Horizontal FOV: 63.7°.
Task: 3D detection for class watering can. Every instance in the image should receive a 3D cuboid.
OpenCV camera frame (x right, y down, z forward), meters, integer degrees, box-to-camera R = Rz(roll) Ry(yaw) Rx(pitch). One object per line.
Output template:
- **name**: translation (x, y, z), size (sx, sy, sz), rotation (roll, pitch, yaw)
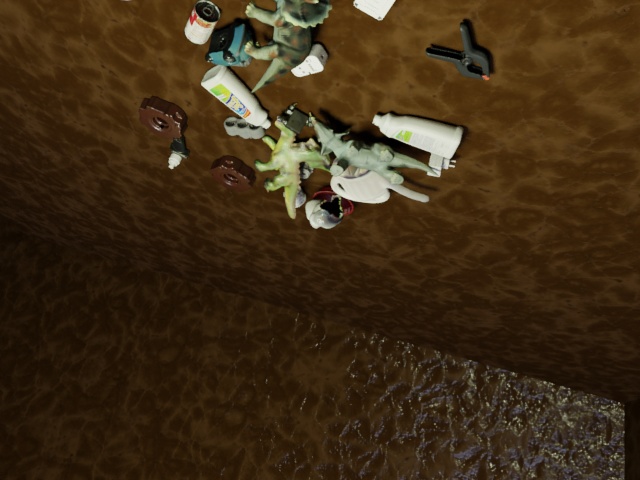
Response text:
- **watering can**: translation (0.180, -0.197, 1.729), size (0.347, 0.106, 0.220), rotation (4, -31, 31)

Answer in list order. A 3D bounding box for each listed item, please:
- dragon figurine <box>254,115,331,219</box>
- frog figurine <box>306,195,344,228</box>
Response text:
- **dragon figurine**: translation (-0.074, -0.245, 1.744), size (0.242, 0.402, 0.125), rotation (-4, 39, 30)
- **frog figurine**: translation (0.006, -0.095, 1.878), size (0.158, 0.121, 0.140), rotation (-23, 25, 50)
